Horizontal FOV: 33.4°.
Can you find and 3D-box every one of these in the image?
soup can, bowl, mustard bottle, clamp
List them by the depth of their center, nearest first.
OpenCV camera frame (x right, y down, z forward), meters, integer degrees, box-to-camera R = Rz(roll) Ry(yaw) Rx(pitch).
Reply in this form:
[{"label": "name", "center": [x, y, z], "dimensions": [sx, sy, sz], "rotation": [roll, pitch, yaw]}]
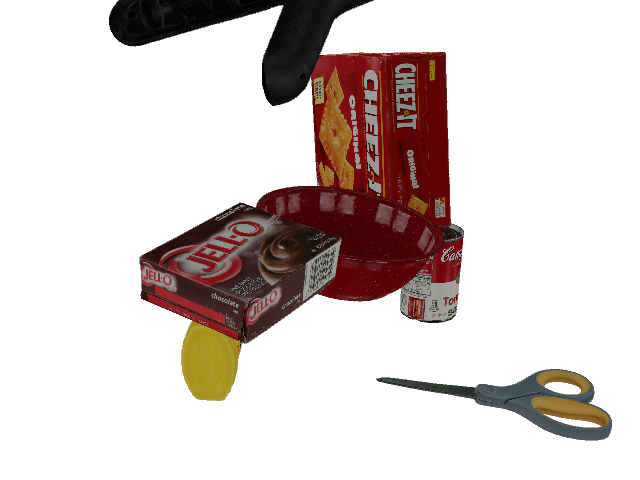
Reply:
[{"label": "clamp", "center": [-0.004, -0.122, 0.512], "dimensions": [0.171, 0.039, 0.120], "rotation": [-35, 52, -21]}, {"label": "bowl", "center": [0.021, 0.007, 0.905], "dimensions": [0.162, 0.055, 0.162], "rotation": [9, 22, -4]}, {"label": "mustard bottle", "center": [-0.108, 0.086, 1.177], "dimensions": [0.058, 0.096, 0.191], "rotation": [1, 27, 5]}, {"label": "soup can", "center": [0.126, 0.036, 1.224], "dimensions": [0.068, 0.102, 0.068], "rotation": [2, 20, -1]}]

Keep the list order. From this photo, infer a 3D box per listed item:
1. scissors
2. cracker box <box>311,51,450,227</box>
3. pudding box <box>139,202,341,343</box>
[{"label": "scissors", "center": [0.158, 0.128, 0.943], "dimensions": [0.202, 0.016, 0.096], "rotation": [16, 28, 14]}, {"label": "cracker box", "center": [0.055, -0.106, 1.074], "dimensions": [0.072, 0.164, 0.214], "rotation": [-7, 12, -17]}, {"label": "pudding box", "center": [-0.053, 0.019, 0.724], "dimensions": [0.090, 0.039, 0.113], "rotation": [21, 30, 27]}]
